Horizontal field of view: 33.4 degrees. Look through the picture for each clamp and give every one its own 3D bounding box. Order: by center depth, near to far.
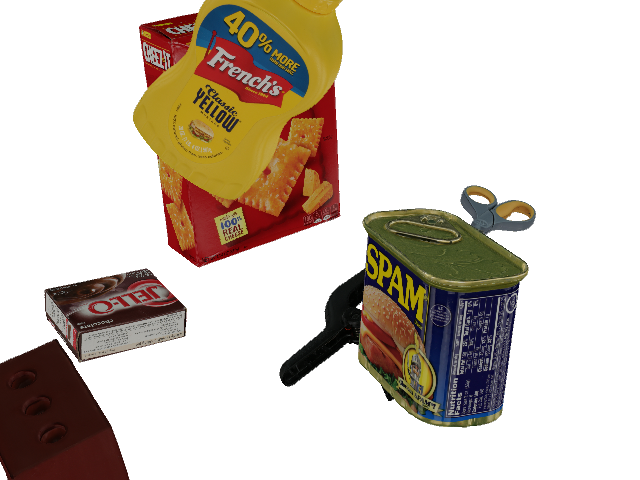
[{"bbox_3d":[0.045,0.094,1.077,0.120,0.039,0.171,17,50,19],"label":"clamp"}]

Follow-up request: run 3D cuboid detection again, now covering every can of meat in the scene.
[{"bbox_3d":[0.060,0.039,0.563,0.057,0.084,0.102,-5,23,-22],"label":"can of meat"}]

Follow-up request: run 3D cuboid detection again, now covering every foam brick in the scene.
[{"bbox_3d":[-0.138,0.100,0.542,0.053,0.051,0.078,-25,42,-22],"label":"foam brick"}]

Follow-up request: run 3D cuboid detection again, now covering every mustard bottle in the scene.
[{"bbox_3d":[-0.041,-0.116,0.691,0.192,0.096,0.058,-47,3,38],"label":"mustard bottle"}]

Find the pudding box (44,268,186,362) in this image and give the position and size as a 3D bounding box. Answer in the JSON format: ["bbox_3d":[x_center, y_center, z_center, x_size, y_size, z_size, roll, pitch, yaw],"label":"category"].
[{"bbox_3d":[-0.198,0.071,1.034,0.113,0.039,0.090,-14,31,-30],"label":"pudding box"}]

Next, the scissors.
[{"bbox_3d":[0.165,-0.025,1.181,0.096,0.016,0.201,35,32,32],"label":"scissors"}]

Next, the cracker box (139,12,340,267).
[{"bbox_3d":[-0.066,-0.102,0.975,0.163,0.214,0.072,-19,31,-29],"label":"cracker box"}]
